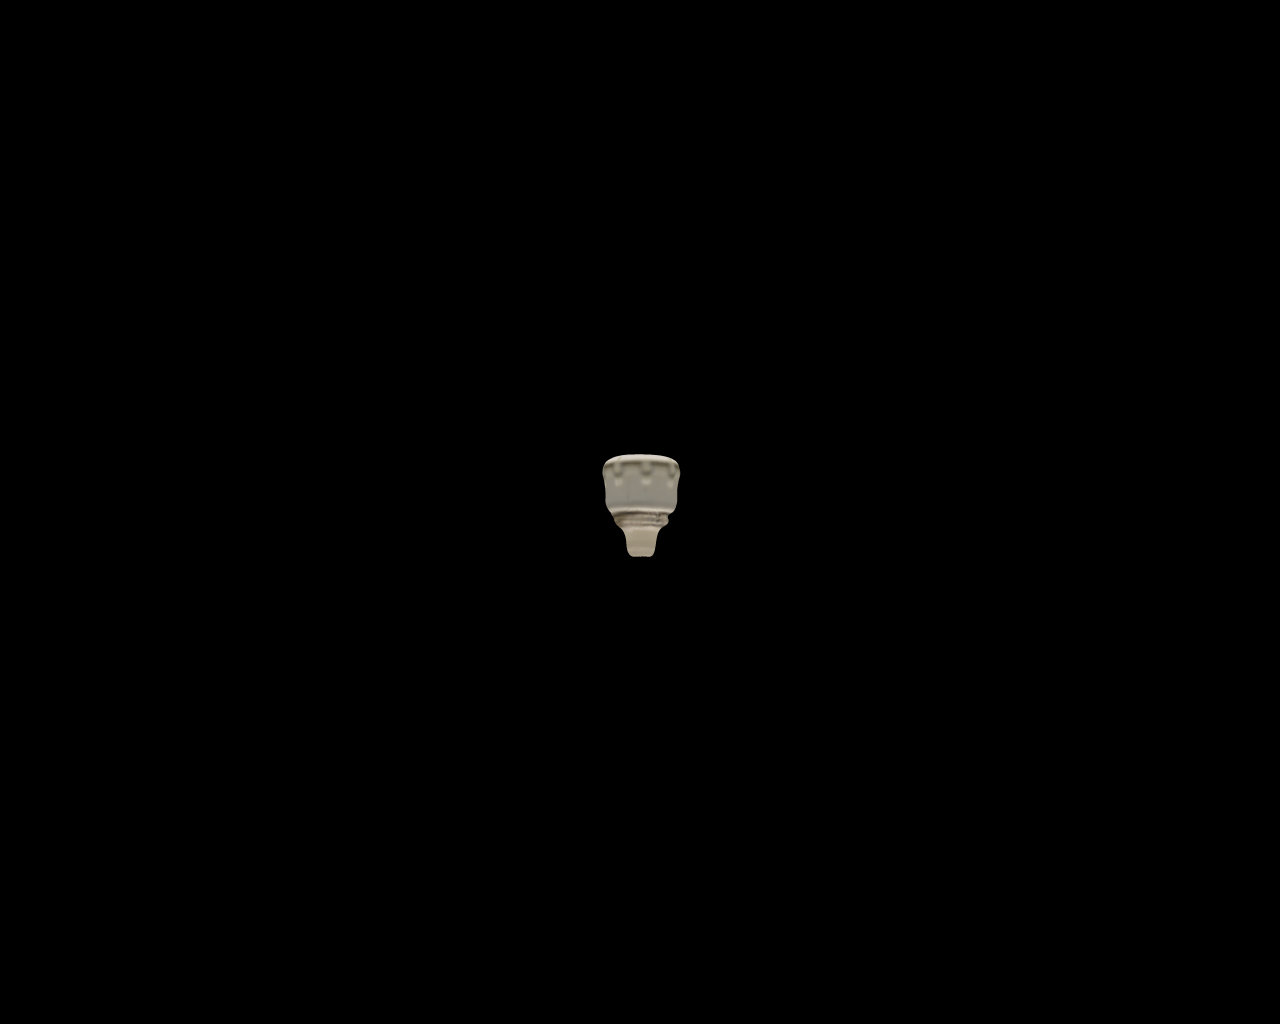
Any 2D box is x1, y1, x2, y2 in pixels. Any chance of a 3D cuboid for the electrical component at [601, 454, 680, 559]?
[{"bbox_3d":[0.001,-0.003,0.650,0.048,0.062,0.048,0,-6,0],"label":"electrical component"}]
